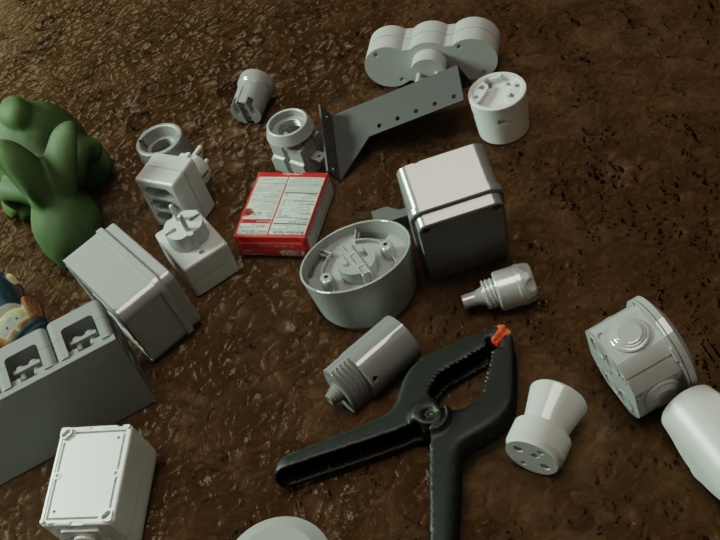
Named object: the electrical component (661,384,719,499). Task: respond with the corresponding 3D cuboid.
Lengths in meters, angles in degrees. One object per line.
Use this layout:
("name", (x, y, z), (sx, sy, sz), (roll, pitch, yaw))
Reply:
("electrical component", (0.264, 0.113, 0.742), (0.079, 0.044, 0.077), (-26, 46, -6))

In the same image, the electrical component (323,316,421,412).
("electrical component", (0.005, 0.078, 0.861), (0.081, 0.043, 0.043), (-39, 49, -18))

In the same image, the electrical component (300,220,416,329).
("electrical component", (0.000, 0.000, 0.920), (0.099, 0.064, 0.099), (-9, 47, 10))

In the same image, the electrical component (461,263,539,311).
("electrical component", (0.114, 0.018, 0.887), (0.061, 0.035, 0.035), (-17, 46, 6))

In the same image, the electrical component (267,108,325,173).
("electrical component", (-0.064, -0.125, 1.062), (0.066, 0.055, 0.048), (21, 58, 33))

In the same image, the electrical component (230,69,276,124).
("electrical component", (-0.115, -0.184, 1.145), (0.040, 0.040, 0.046), (3, 56, 21))

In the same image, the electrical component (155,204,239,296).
("electrical component", (-0.157, -0.029, 0.990), (0.047, 0.076, 0.066), (-34, 47, -13))

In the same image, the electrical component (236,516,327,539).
("electrical component", (-0.053, 0.217, 0.748), (0.080, 0.051, 0.080), (-9, 47, 10))

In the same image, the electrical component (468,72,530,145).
("electrical component", (0.134, -0.153, 1.027), (0.055, 0.047, 0.055), (-9, 47, 10))

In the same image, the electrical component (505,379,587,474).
("electrical component", (0.135, 0.114, 0.784), (0.045, 0.045, 0.055), (13, 55, 28))

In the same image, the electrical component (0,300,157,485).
("electrical component", (-0.262, 0.100, 0.899), (0.150, 0.089, 0.061), (-28, 46, -8))

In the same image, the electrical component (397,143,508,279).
("electrical component", (0.080, -0.046, 0.898), (0.078, 0.113, 0.057), (-18, 65, 2))

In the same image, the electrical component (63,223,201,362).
("electrical component", (-0.204, 0.018, 0.963), (0.057, 0.078, 0.113), (-41, 49, -16))

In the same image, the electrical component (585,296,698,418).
("electrical component", (0.205, 0.064, 0.783), (0.051, 0.080, 0.080), (-29, 46, -1))

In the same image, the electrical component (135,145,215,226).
("electrical component", (-0.172, -0.089, 1.058), (0.047, 0.065, 0.076), (11, 53, 27))

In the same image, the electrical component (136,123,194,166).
("electrical component", (-0.198, -0.117, 1.106), (0.055, 0.047, 0.055), (-10, 47, 10))

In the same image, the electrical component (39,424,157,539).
("electrical component", (-0.201, 0.175, 0.834), (0.062, 0.061, 0.096), (-5, 56, 14))

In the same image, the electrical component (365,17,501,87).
("electrical component", (0.072, -0.212, 1.097), (0.138, 0.052, 0.073), (-2, 48, 17))
